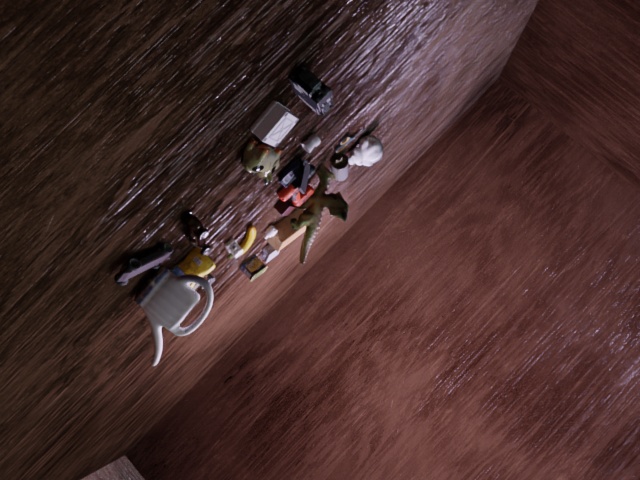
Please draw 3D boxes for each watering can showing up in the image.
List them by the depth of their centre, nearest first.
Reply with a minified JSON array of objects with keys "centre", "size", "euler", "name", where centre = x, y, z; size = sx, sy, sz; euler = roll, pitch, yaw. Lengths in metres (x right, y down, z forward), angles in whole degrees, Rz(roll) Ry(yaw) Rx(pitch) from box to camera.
[{"centre":[-0.499,0.232,1.650],"size":[0.345,0.224,0.105],"euler":[-48,-174,9],"name":"watering can"}]

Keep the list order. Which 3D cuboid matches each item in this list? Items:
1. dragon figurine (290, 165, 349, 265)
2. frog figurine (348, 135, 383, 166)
[{"centre":[0.007,-0.108,2.155],"size":[0.242,0.413,0.122],"euler":[-8,172,33],"name":"dragon figurine"},{"centre":[0.202,-0.398,2.323],"size":[0.161,0.124,0.134],"euler":[-27,127,-34],"name":"frog figurine"}]
